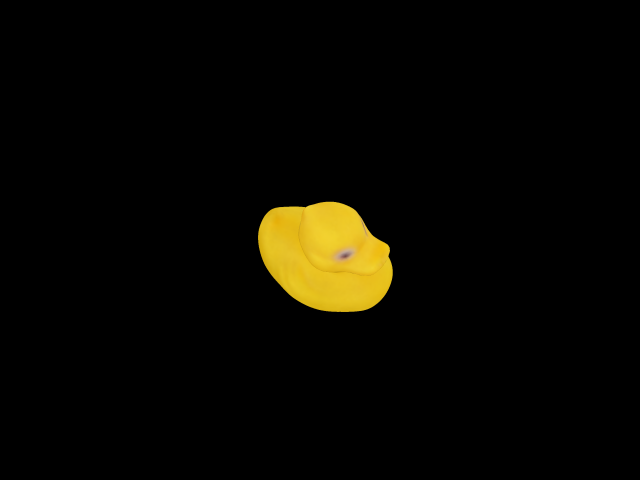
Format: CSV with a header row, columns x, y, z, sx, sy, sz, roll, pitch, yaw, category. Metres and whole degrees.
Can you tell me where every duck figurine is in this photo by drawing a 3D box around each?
x,y,z,sx,sy,sz,roll,pitch,yaw,category
0.004,0.001,0.400,0.104,0.086,0.077,26,70,11,duck figurine
